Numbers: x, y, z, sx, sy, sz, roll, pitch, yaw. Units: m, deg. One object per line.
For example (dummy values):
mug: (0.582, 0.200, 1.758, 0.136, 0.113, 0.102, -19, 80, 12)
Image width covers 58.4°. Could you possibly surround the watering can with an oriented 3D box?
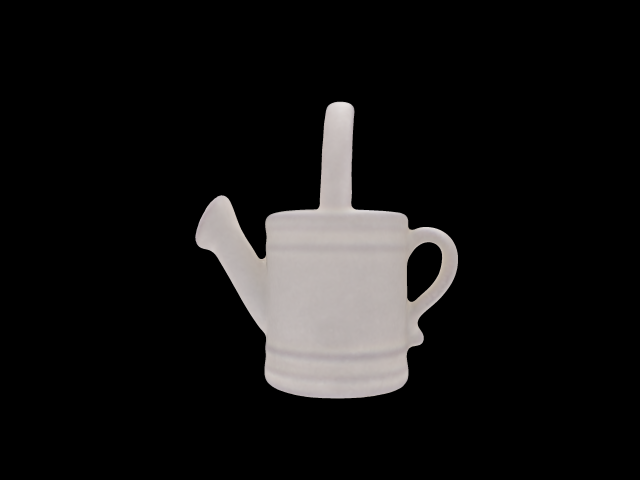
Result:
watering can: (0.004, 0.001, 0.398, 0.173, 0.194, 0.100, 0, 0, -17)
